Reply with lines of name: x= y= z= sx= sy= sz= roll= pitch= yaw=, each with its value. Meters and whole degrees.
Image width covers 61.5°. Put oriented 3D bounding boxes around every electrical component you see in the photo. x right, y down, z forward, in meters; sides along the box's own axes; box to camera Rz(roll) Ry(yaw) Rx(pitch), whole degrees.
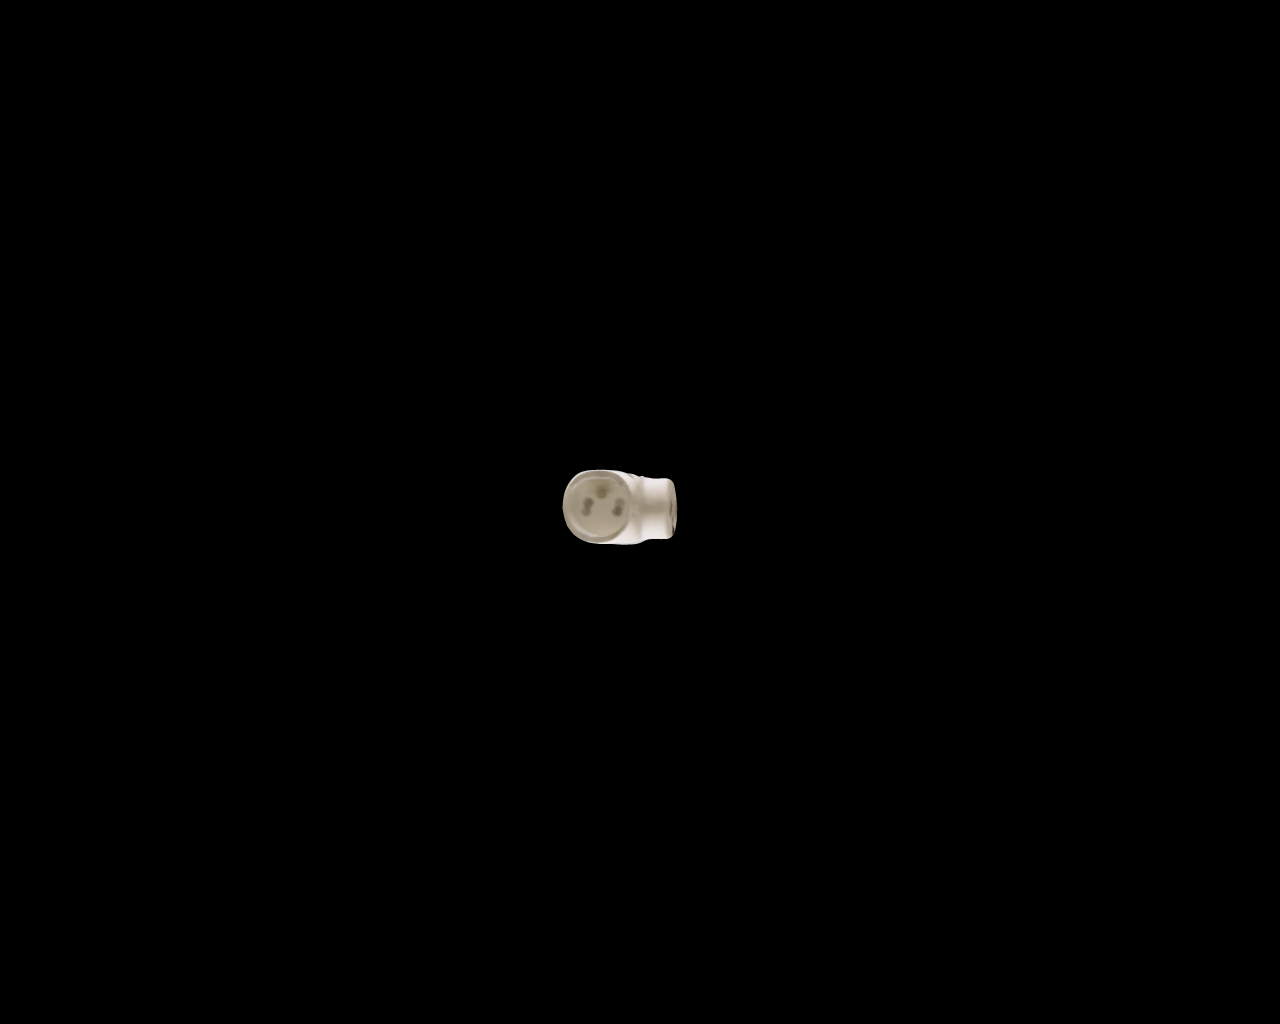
electrical component: x=0.001 y=-0.003 z=0.650 sx=0.079 sy=0.044 sz=0.077 roll=0 pitch=-2 yaw=11
